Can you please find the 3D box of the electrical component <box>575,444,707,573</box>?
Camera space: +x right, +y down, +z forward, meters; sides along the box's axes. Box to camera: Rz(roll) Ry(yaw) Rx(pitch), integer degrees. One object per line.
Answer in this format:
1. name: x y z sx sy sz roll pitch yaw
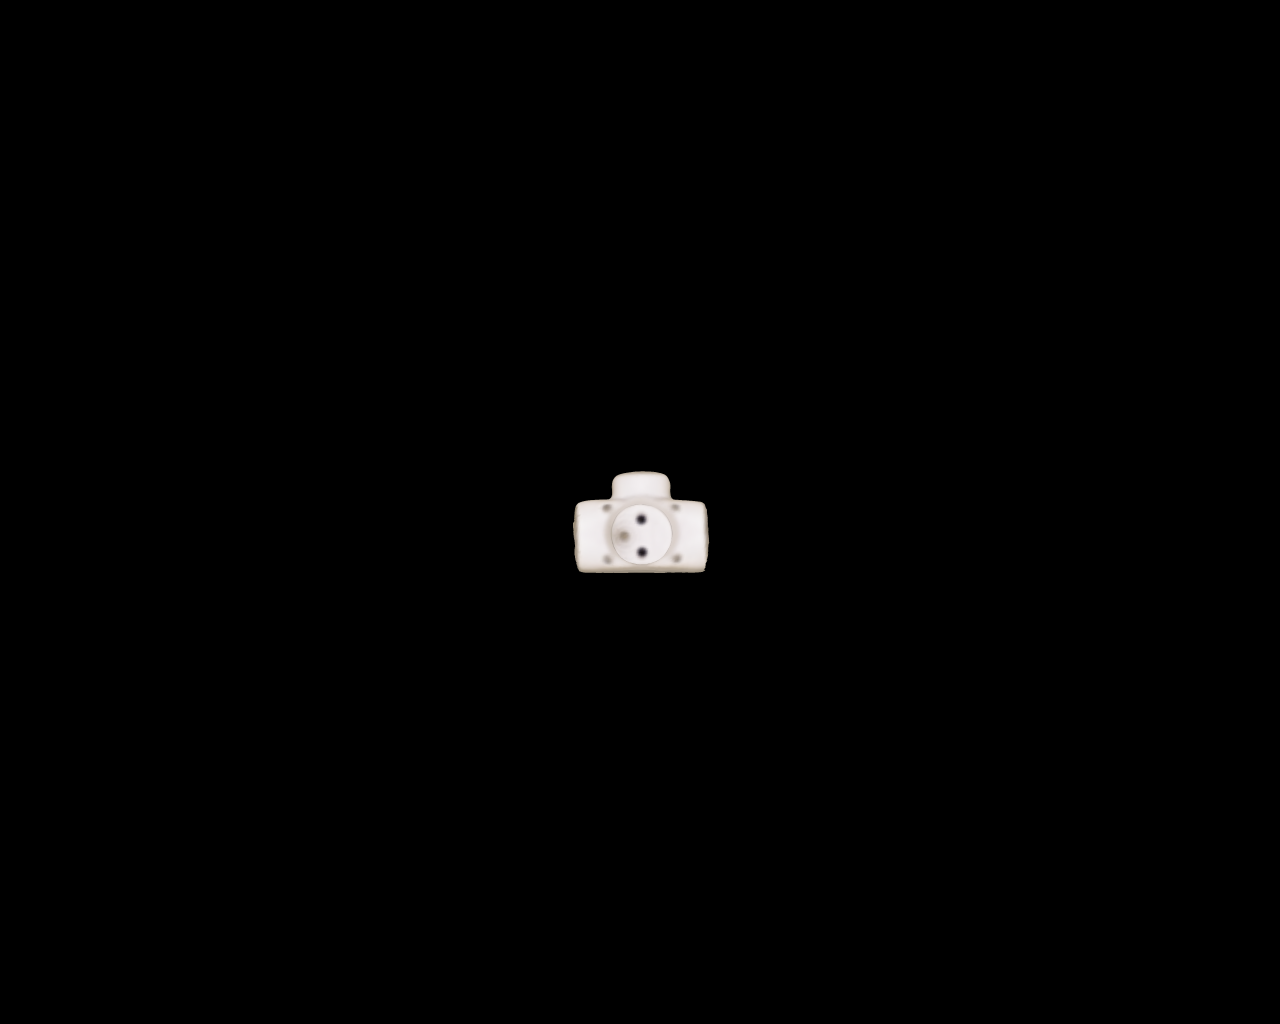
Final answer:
1. electrical component: 0.001 -0.003 0.650 0.077 0.079 0.044 0 -9 0
